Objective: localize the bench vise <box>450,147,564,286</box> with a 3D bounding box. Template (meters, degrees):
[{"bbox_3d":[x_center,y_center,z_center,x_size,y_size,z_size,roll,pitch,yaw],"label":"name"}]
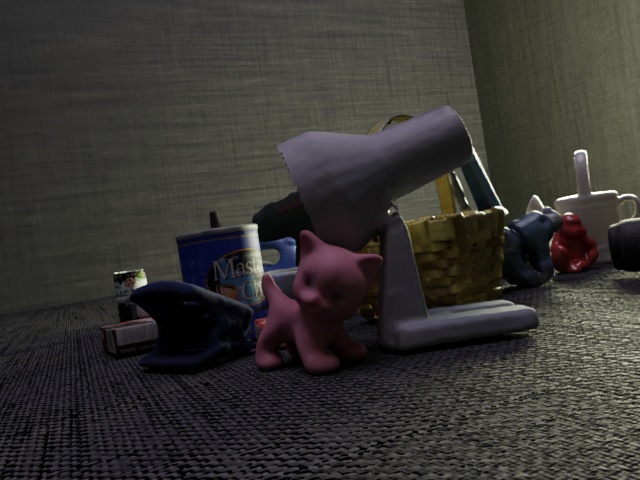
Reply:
[{"bbox_3d":[0.231,-0.036,0.812,0.208,0.220,0.121,-9,0,-28],"label":"bench vise"}]

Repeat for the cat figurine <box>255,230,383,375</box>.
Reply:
[{"bbox_3d":[-0.006,0.050,0.496,0.127,0.118,0.067,-9,0,42],"label":"cat figurine"}]

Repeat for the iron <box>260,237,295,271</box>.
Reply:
[{"bbox_3d":[-0.139,0.061,1.261,0.258,0.141,0.119,-9,0,13],"label":"iron"}]

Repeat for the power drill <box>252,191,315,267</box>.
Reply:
[{"bbox_3d":[0.009,0.003,0.945,0.229,0.208,0.076,-9,0,5],"label":"power drill"}]

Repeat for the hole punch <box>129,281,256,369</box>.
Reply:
[{"bbox_3d":[-0.134,0.083,0.604,0.108,0.091,0.101,-9,0,37],"label":"hole punch"}]

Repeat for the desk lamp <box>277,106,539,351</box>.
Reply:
[{"bbox_3d":[0.073,-0.010,0.535,0.203,0.213,0.118,-9,0,0],"label":"desk lamp"}]

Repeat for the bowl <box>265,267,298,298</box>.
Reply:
[{"bbox_3d":[-0.013,0.074,0.827,0.167,0.075,0.167,-9,0,0],"label":"bowl"}]

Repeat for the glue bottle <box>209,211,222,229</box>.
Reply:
[{"bbox_3d":[-0.138,0.043,0.822,0.078,0.173,0.037,-9,0,-31],"label":"glue bottle"}]

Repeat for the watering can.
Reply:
[{"bbox_3d":[0.449,-0.056,0.984,0.172,0.194,0.101,-9,0,6],"label":"watering can"}]

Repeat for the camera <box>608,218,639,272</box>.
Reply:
[{"bbox_3d":[0.448,-0.009,0.733,0.136,0.101,0.144,-9,0,33],"label":"camera"}]

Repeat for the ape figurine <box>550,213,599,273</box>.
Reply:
[{"bbox_3d":[0.397,0.003,0.904,0.078,0.092,0.076,-9,0,2],"label":"ape figurine"}]
